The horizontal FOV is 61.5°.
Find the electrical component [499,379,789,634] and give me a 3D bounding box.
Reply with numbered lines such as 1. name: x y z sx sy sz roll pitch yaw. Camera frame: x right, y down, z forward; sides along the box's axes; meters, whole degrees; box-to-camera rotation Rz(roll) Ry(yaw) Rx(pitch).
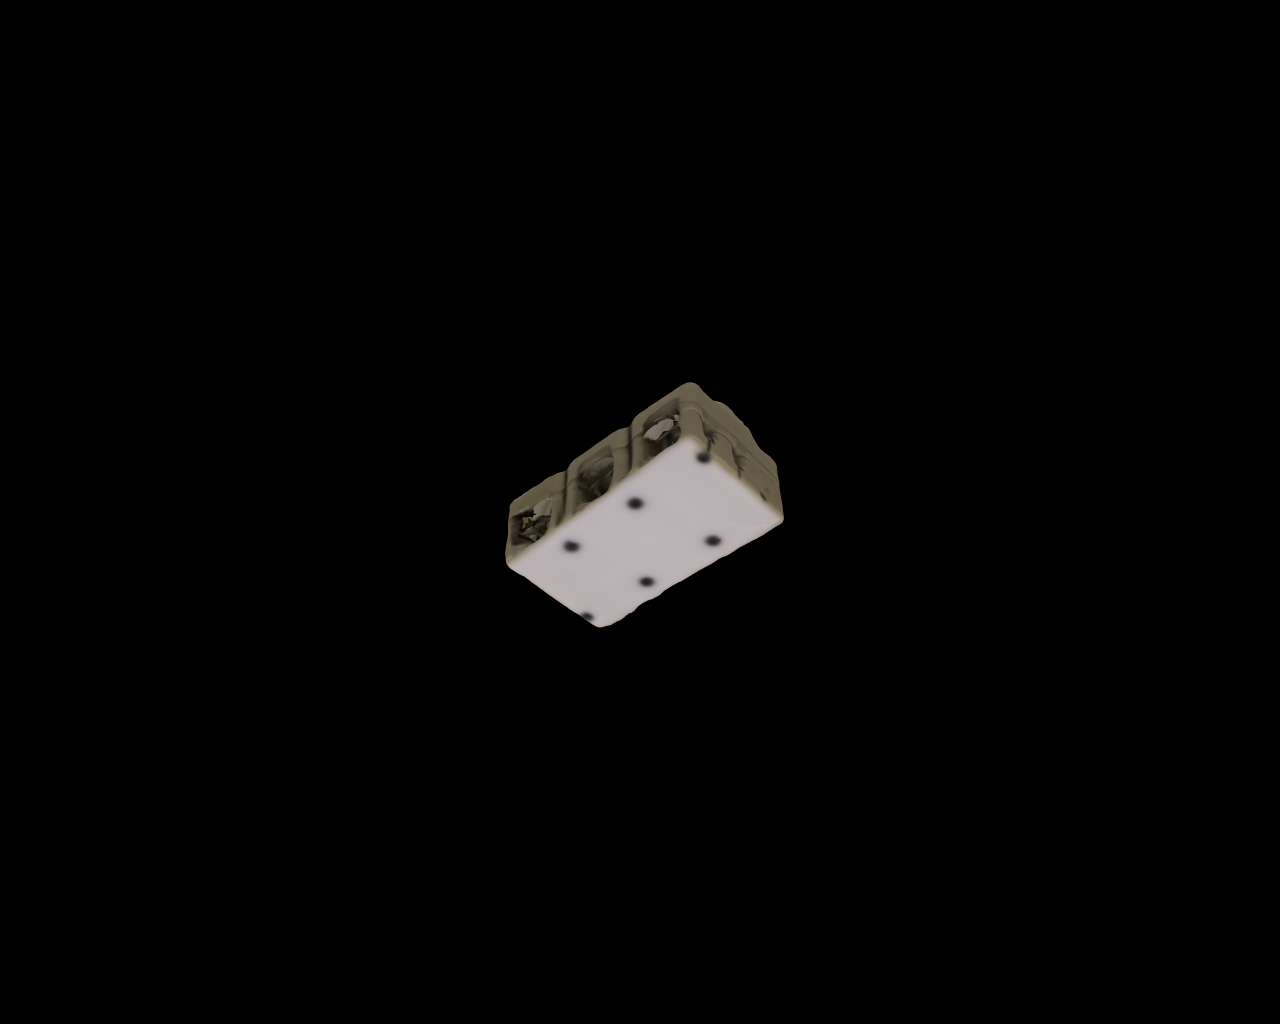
1. electrical component: 0.001 -0.003 0.650 0.150 0.062 0.089 -32 -54 27
